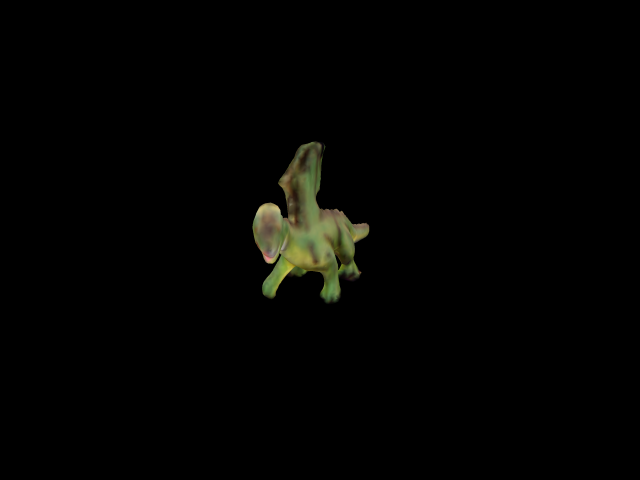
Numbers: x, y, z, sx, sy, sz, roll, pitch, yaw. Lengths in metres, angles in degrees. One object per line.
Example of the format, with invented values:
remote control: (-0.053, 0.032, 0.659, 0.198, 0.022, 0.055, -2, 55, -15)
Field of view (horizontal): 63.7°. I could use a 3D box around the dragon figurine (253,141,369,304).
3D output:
dragon figurine: (0.003, -0.043, 0.850, 0.122, 0.238, 0.417, 10, 26, 21)
